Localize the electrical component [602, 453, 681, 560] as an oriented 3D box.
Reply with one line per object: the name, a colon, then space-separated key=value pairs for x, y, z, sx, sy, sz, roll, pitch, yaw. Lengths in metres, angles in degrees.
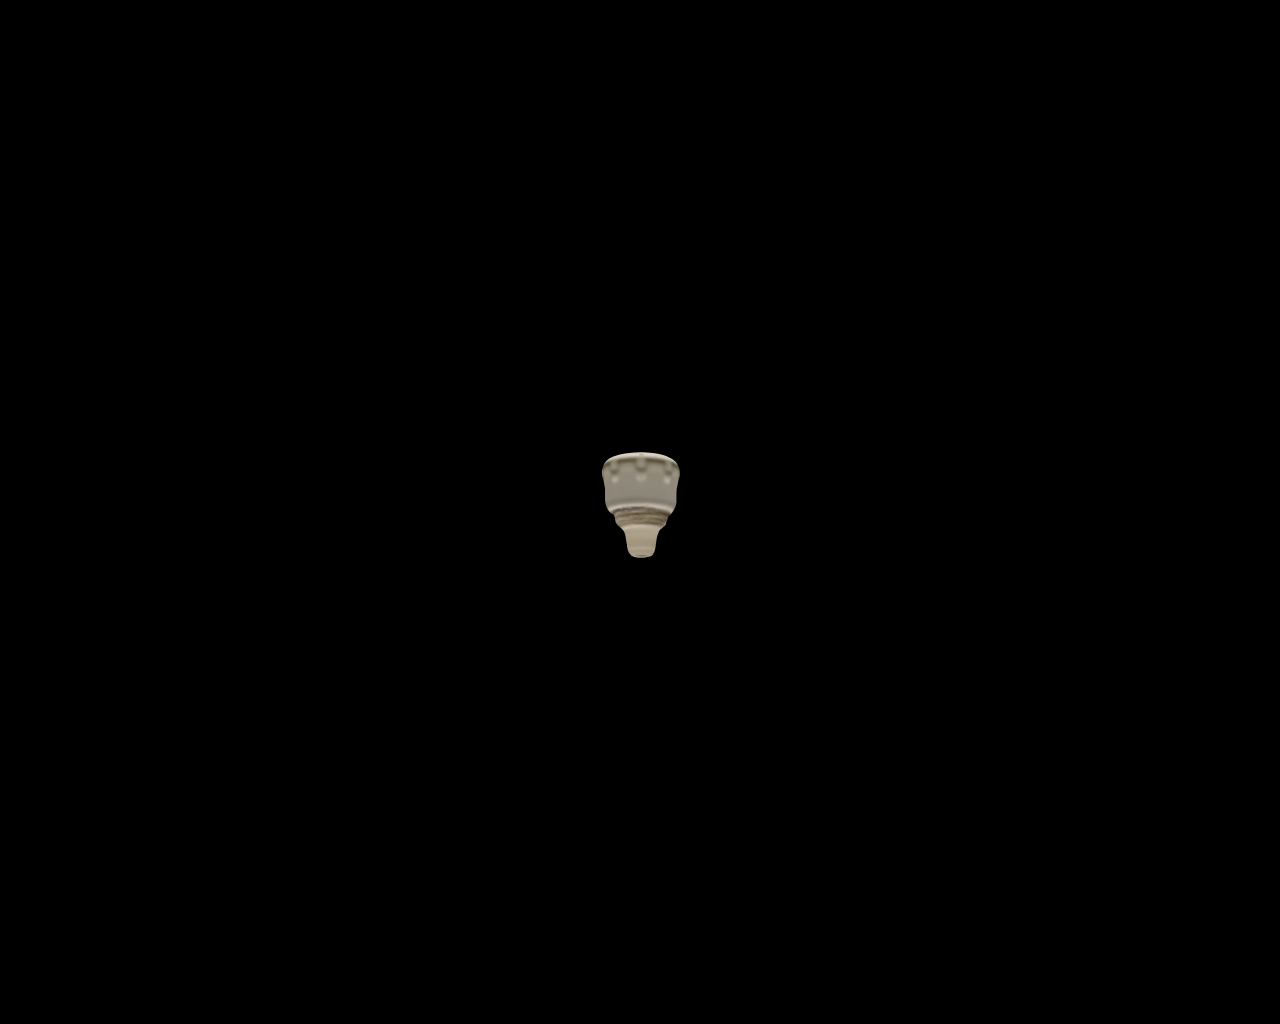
electrical component: x=0.001 y=-0.003 z=0.650 sx=0.048 sy=0.062 sz=0.048 roll=0 pitch=-11 yaw=0
